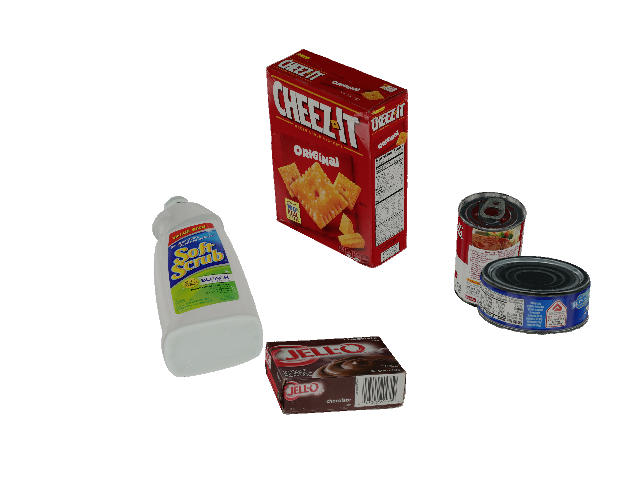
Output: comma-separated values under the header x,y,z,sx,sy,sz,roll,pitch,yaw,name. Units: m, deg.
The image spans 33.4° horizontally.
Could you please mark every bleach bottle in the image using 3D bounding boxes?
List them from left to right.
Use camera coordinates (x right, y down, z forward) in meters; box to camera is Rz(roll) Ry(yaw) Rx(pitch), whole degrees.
x,y,z,sx,sy,sz,roll,pitch,yaw,name
-0.136,0.033,1.121,0.102,0.068,0.251,-12,37,-12,bleach bottle

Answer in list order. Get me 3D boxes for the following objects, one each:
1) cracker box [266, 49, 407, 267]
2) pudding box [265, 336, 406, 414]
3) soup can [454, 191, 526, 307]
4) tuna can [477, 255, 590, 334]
x,y,z,sx,sy,sz,roll,pitch,yaw,name
0.018,-0.093,1.237,0.164,0.214,0.072,28,46,36,cracker box
0.012,0.120,0.965,0.113,0.039,0.090,0,17,-13,pudding box
0.173,0.010,1.096,0.068,0.102,0.068,-1,36,1,soup can
0.166,0.041,0.831,0.086,0.034,0.086,0,19,0,tuna can
